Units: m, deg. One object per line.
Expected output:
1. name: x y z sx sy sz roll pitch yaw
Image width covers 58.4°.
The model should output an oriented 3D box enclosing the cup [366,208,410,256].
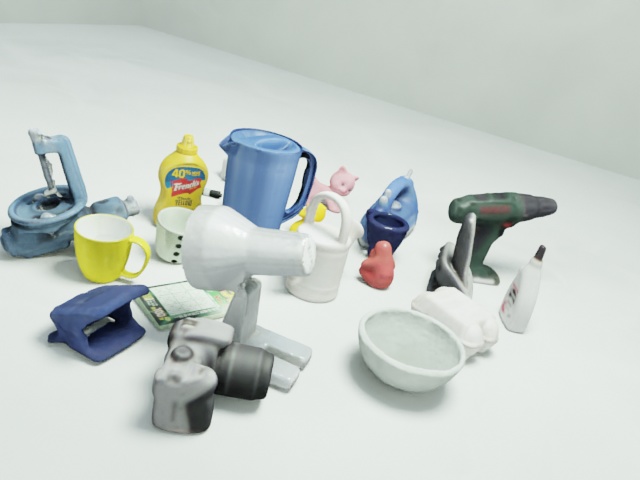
1. cup: 0.128 -0.008 1.233 0.092 0.095 0.117 -5 31 -36

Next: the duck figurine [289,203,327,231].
1. duck figurine: -0.009 -0.039 1.234 0.104 0.086 0.077 18 25 8

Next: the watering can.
1. watering can: 0.008 0.003 1.026 0.100 0.194 0.173 21 26 15

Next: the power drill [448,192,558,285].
1. power drill: 0.375 -0.011 1.235 0.230 0.208 0.075 8 25 -13

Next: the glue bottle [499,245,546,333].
1. glue bottle: 0.389 0.086 1.082 0.037 0.173 0.078 11 25 -7

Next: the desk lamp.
1. desk lamp: -0.095 0.069 0.809 0.203 0.213 0.118 19 25 11

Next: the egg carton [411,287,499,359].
1. egg carton: 0.236 0.142 1.005 0.107 0.069 0.149 -9 33 -41

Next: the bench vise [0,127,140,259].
1. bench vise: -0.410 -0.080 0.944 0.121 0.220 0.208 30 29 31

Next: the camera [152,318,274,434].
1. camera: -0.129 0.164 0.725 0.137 0.101 0.143 12 25 -5

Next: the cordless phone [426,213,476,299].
1. cordless phone: 0.285 0.024 1.142 0.094 0.185 0.148 17 25 6

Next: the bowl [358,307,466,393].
1. bowl: 0.130 0.177 0.869 0.167 0.075 0.167 12 25 -5

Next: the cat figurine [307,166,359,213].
1. cat figurine: 0.031 -0.136 1.421 0.128 0.118 0.067 11 25 -7

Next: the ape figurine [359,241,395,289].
1. ape figurine: 0.118 0.043 1.123 0.078 0.092 0.076 5 26 -19

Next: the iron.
1. iron: 0.165 -0.080 1.347 0.118 0.141 0.259 22 26 17

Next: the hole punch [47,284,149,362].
1. hole punch: -0.303 0.098 0.782 0.101 0.091 0.109 22 26 17
